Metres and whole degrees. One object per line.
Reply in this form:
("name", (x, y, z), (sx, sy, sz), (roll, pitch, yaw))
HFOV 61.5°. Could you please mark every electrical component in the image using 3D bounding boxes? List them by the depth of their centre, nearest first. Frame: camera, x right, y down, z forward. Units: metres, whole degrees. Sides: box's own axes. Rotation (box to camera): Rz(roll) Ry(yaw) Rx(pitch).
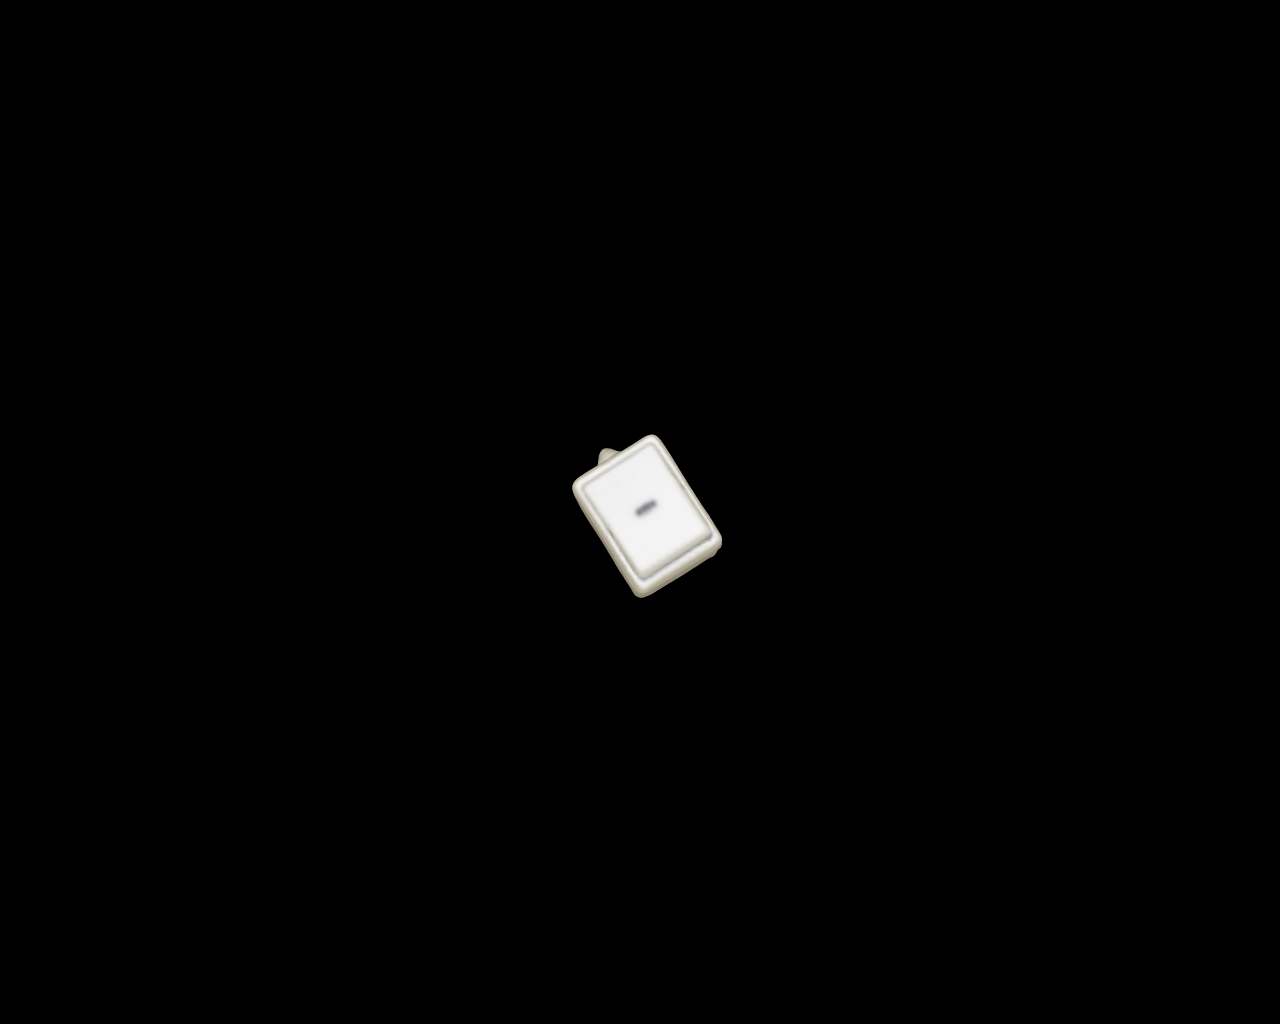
("electrical component", (0.001, -0.003, 0.650), (0.062, 0.096, 0.061), (-31, -7, -5))
